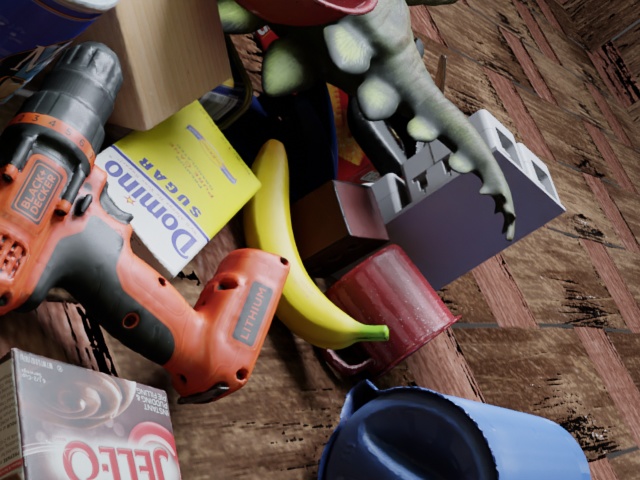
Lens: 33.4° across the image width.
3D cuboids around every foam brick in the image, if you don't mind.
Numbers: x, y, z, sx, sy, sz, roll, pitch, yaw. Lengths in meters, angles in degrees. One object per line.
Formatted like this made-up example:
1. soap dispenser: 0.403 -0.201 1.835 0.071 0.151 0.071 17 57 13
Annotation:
1. foam brick: 0.006 -0.007 0.863 0.052 0.078 0.051 5 61 -48

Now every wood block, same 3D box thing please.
1. wood block: -0.135 -0.187 0.686 0.090 0.090 0.206 -39 133 -37

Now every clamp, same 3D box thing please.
1. clamp: 0.049 -0.135 0.995 0.164 0.036 0.210 16 49 -33

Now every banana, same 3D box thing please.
1. banana: -0.020 0.012 0.821 0.198 0.069 0.037 61 -8 25

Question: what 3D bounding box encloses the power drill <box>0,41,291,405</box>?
1. power drill: -0.108 -0.004 0.623 0.187 0.057 0.184 35 56 -24

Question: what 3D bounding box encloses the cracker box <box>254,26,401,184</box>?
1. cracker box: 0.036 -0.151 1.105 0.163 0.072 0.214 4 55 -58

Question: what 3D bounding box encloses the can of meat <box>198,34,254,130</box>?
1. can of meat: -0.112 -0.144 0.856 0.083 0.058 0.102 7 52 -55

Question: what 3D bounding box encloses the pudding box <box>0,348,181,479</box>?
1. pudding box: -0.121 0.114 0.549 0.113 0.039 0.090 25 39 -47

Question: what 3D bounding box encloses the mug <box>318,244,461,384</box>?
1. mug: 0.045 0.063 0.861 0.117 0.093 0.081 -32 81 -29

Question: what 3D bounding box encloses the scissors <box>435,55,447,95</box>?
1. scissors: 0.117 -0.136 1.171 0.096 0.016 0.202 -123 -161 -47

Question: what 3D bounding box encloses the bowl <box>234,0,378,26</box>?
1. bowl: -0.035 -0.204 0.744 0.162 0.055 0.162 32 36 -27

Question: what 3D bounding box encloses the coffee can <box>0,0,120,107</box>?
1. coffee can: -0.194 -0.130 0.594 0.102 0.140 0.103 41 29 -29

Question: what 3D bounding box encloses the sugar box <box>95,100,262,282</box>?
1. sugar box: -0.108 -0.035 0.742 0.093 0.048 0.176 52 24 -9

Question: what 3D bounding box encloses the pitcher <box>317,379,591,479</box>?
1. pitcher: 0.118 0.189 0.780 0.242 0.145 0.149 18 80 -57
